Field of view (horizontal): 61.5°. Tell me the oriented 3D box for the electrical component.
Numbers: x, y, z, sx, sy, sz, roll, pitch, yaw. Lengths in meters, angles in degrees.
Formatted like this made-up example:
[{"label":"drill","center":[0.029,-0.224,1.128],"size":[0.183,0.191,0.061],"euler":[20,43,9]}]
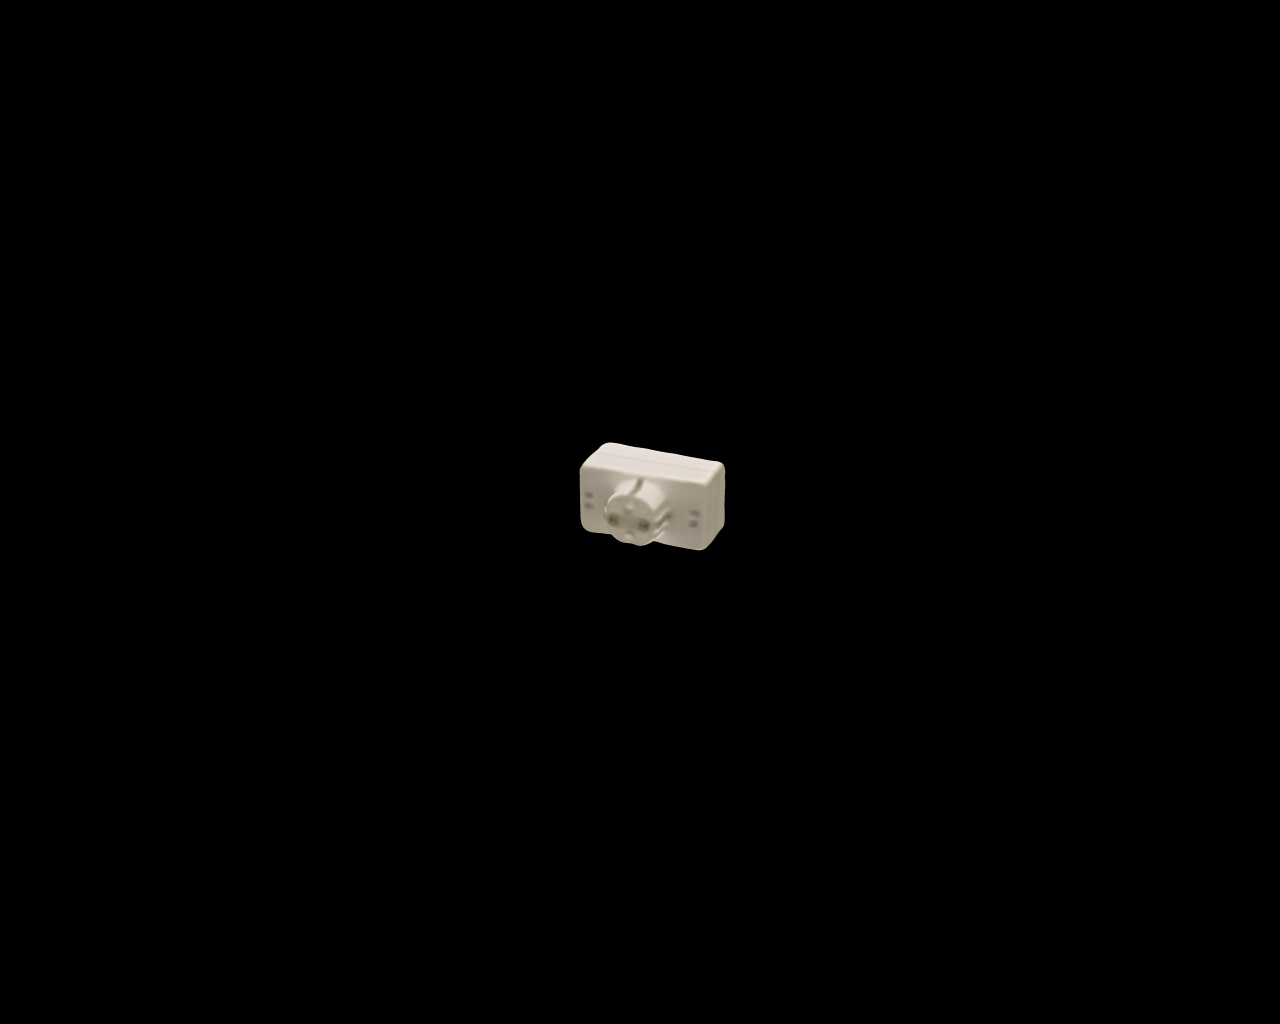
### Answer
[{"label":"electrical component","center":[0.001,-0.003,0.650],"size":[0.083,0.047,0.076],"euler":[10,28,20]}]
